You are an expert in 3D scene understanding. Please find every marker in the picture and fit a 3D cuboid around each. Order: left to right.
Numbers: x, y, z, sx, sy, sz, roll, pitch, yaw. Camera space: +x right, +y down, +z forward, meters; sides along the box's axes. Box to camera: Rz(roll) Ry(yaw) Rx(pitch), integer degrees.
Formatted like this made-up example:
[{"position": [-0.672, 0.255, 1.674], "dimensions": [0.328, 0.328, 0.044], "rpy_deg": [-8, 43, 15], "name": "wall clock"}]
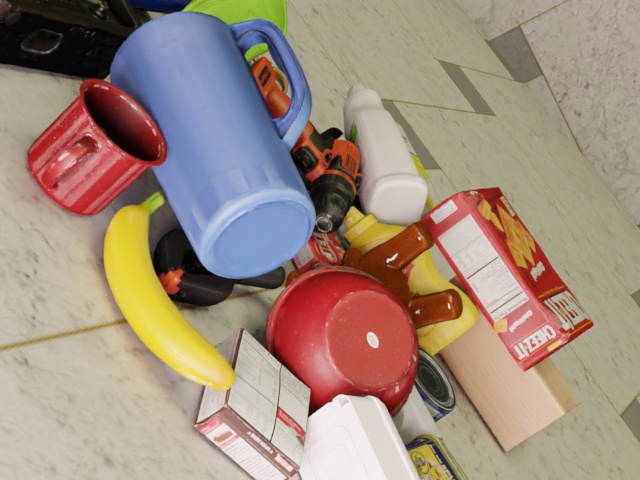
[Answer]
[{"position": [0.057, 0.033, 1.275], "dimensions": [0.121, 0.020, 0.020], "rpy_deg": [55, 23, 10], "name": "marker"}]

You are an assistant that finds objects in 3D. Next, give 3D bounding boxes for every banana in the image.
[{"position": [-0.131, 0.040, 0.860], "dimensions": [0.037, 0.069, 0.198], "rpy_deg": [99, -29, -57], "name": "banana"}]

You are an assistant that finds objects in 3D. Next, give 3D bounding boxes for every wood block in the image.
[{"position": [0.216, 0.143, 1.310], "dimensions": [0.206, 0.091, 0.090], "rpy_deg": [56, 23, 15], "name": "wood block"}]

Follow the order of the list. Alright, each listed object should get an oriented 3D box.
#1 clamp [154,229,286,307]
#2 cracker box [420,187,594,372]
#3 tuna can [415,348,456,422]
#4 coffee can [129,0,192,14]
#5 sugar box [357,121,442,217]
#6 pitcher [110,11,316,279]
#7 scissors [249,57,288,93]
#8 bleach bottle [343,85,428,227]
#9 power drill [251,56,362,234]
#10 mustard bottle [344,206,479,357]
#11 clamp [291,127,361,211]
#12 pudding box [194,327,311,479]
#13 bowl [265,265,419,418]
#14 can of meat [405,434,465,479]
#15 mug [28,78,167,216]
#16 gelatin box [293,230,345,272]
[{"position": [-0.108, 0.010, 0.979], "dimensions": [0.120, 0.039, 0.171], "rpy_deg": [44, 22, 14], "name": "clamp"}, {"position": [0.228, 0.039, 1.276], "dimensions": [0.214, 0.072, 0.164], "rpy_deg": [56, 23, 12], "name": "cracker box"}, {"position": [0.109, 0.158, 1.161], "dimensions": [0.086, 0.034, 0.086], "rpy_deg": [41, 24, -23], "name": "tuna can"}, {"position": [-0.207, -0.310, 1.199], "dimensions": [0.103, 0.103, 0.140], "rpy_deg": [54, 23, 7], "name": "coffee can"}, {"position": [0.096, -0.069, 1.409], "dimensions": [0.048, 0.093, 0.176], "rpy_deg": [26, 33, -46], "name": "sugar box"}, {"position": [-0.086, -0.091, 0.963], "dimensions": [0.144, 0.149, 0.243], "rpy_deg": [-2, 46, -32], "name": "pitcher"}, {"position": [-0.086, -0.200, 1.370], "dimensions": [0.096, 0.016, 0.201], "rpy_deg": [46, 23, -7], "name": "scissors"}, {"position": [0.070, -0.116, 1.336], "dimensions": [0.068, 0.103, 0.251], "rpy_deg": [0, 44, -12], "name": "bleach bottle"}, {"position": [-0.030, -0.106, 1.201], "dimensions": [0.187, 0.057, 0.184], "rpy_deg": [47, 24, -17], "name": "power drill"}, {"position": [0.088, 0.041, 1.219], "dimensions": [0.191, 0.096, 0.058], "rpy_deg": [53, 23, 5], "name": "mustard bottle"}, {"position": [-0.011, -0.103, 1.330], "dimensions": [0.209, 0.036, 0.164], "rpy_deg": [24, 37, -45], "name": "clamp"}, {"position": [-0.053, 0.138, 0.883], "dimensions": [0.090, 0.039, 0.113], "rpy_deg": [44, 22, -18], "name": "pudding box"}, {"position": [0.033, 0.096, 0.976], "dimensions": [0.161, 0.055, 0.162], "rpy_deg": [8, 72, -25], "name": "bowl"}, {"position": [0.092, 0.236, 0.981], "dimensions": [0.102, 0.058, 0.083], "rpy_deg": [57, 26, 17], "name": "can of meat"}, {"position": [-0.192, -0.070, 0.884], "dimensions": [0.093, 0.082, 0.117], "rpy_deg": [48, 22, -6], "name": "mug"}, {"position": [-0.008, 0.002, 1.187], "dimensions": [0.073, 0.030, 0.089], "rpy_deg": [19, 37, -51], "name": "gelatin box"}]
